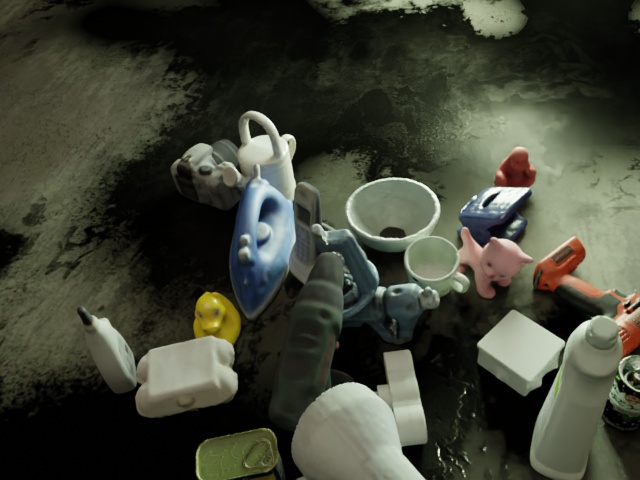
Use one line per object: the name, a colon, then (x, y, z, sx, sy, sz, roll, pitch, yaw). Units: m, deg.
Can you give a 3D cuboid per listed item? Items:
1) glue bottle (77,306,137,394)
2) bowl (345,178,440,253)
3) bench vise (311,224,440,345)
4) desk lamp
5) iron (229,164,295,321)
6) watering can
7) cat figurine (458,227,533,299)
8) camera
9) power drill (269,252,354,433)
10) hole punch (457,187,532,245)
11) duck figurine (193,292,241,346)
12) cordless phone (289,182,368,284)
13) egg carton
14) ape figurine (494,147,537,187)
glue bottle: (-0.316, 0.152, 0.842, 0.037, 0.173, 0.078, -17, 46, -7)
bowl: (0.130, -0.032, 1.022, 0.167, 0.075, 0.167, -4, 45, 5)
bench vise: (0.065, 0.054, 0.845, 0.207, 0.220, 0.121, -9, 45, 1)
desk lamp: (0.071, 0.285, 0.623, 0.118, 0.214, 0.202, -31, 49, -20)
iron: (-0.111, -0.005, 0.986, 0.118, 0.142, 0.258, -2, 46, 7)
watering can: (-0.110, -0.153, 1.094, 0.100, 0.194, 0.173, 8, 48, 16)
cat figurine: (0.270, 0.026, 0.913, 0.067, 0.118, 0.127, -31, 49, -20)
camera: (-0.215, -0.150, 1.174, 0.142, 0.101, 0.137, 21, 52, 26)
power drill: (-0.003, 0.161, 0.760, 0.075, 0.209, 0.230, 5, 47, 14)
hole punch: (0.302, -0.050, 1.001, 0.100, 0.091, 0.109, 30, 57, 32)
duck figurine: (-0.171, 0.118, 0.914, 0.077, 0.086, 0.104, -9, 45, 0)
cordless phone: (0.009, 0.003, 0.929, 0.147, 0.185, 0.094, 31, 58, 33)
egg carton: (-0.196, 0.205, 0.845, 0.150, 0.069, 0.107, -13, 45, -4)
ape figurine: (0.366, -0.132, 1.072, 0.077, 0.092, 0.076, -1, 46, 8)
